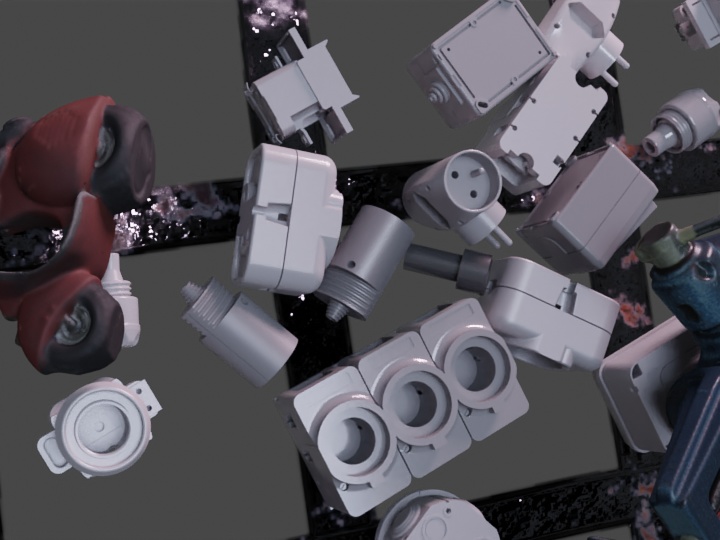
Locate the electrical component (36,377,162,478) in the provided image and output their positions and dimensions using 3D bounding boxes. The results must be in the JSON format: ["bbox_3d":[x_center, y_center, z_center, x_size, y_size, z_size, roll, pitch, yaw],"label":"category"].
[{"bbox_3d":[-0.164,0.099,0.679,0.078,0.057,0.058,-31,95,-19],"label":"electrical component"}]

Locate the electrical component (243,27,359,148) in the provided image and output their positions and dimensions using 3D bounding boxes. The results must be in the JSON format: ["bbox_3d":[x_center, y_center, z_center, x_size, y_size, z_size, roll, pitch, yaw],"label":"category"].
[{"bbox_3d":[-0.043,-0.122,0.750,0.064,0.042,0.081,-31,94,-17],"label":"electrical component"}]

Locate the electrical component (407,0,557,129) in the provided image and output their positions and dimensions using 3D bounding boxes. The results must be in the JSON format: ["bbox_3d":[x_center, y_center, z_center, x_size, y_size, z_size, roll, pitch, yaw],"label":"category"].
[{"bbox_3d":[0.082,-0.148,0.785,0.096,0.061,0.061,-39,97,-18],"label":"electrical component"}]

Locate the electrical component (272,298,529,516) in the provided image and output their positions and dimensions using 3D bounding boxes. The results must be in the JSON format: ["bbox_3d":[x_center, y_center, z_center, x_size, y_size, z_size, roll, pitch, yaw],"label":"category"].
[{"bbox_3d":[0.031,0.092,0.743,0.150,0.062,0.089,-28,94,-19],"label":"electrical component"}]

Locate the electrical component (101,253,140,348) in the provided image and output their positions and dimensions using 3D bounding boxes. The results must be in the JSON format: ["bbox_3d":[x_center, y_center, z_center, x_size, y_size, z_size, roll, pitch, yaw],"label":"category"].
[{"bbox_3d":[-0.162,0.020,0.700,0.035,0.035,0.061,-1,83,-19],"label":"electrical component"}]

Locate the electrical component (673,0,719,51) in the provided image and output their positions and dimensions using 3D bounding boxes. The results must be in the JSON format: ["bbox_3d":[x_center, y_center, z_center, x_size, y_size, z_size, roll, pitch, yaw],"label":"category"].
[{"bbox_3d":[0.289,-0.208,0.859,0.081,0.064,0.042,-30,95,-19],"label":"electrical component"}]

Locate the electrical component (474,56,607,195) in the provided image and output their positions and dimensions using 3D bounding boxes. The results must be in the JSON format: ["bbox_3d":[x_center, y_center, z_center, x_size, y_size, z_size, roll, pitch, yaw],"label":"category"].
[{"bbox_3d":[0.131,-0.105,0.800,0.050,0.056,0.089,39,74,-12],"label":"electrical component"}]

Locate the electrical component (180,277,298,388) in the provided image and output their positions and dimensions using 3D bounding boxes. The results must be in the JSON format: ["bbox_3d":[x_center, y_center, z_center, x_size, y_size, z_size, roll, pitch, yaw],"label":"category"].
[{"bbox_3d":[-0.086,0.037,0.719,0.081,0.043,0.043,41,74,-11],"label":"electrical component"}]

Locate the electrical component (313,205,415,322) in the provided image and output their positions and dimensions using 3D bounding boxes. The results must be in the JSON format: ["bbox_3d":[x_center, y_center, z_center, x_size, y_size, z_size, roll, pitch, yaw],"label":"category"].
[{"bbox_3d":[0.000,0.000,0.752,0.043,0.043,0.081,34,75,-13],"label":"electrical component"}]

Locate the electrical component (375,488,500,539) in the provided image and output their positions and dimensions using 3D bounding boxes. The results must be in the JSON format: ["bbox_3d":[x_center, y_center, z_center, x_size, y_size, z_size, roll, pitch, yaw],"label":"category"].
[{"bbox_3d":[0.054,0.194,0.747,0.080,0.051,0.080,2,84,-19],"label":"electrical component"}]

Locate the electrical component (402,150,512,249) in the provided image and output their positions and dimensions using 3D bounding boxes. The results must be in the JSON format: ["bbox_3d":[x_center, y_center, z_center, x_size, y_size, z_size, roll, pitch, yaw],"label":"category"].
[{"bbox_3d":[0.077,-0.044,0.764,0.079,0.077,0.043,45,73,-10],"label":"electrical component"}]

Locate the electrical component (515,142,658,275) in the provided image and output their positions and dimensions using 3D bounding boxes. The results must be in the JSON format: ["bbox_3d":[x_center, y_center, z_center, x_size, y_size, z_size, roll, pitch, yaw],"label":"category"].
[{"bbox_3d":[0.176,-0.047,0.806,0.061,0.062,0.096,42,74,-10],"label":"electrical component"}]

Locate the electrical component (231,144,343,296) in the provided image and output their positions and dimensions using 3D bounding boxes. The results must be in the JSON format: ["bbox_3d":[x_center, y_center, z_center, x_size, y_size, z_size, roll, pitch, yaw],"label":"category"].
[{"bbox_3d":[-0.049,-0.032,0.733,0.059,0.054,0.095,10,82,-18],"label":"electrical component"}]

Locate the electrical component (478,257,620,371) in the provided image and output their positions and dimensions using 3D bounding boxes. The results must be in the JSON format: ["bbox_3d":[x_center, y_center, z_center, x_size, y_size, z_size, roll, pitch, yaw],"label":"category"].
[{"bbox_3d":[0.134,0.037,0.788,0.095,0.054,0.059,24,78,-15],"label":"electrical component"}]

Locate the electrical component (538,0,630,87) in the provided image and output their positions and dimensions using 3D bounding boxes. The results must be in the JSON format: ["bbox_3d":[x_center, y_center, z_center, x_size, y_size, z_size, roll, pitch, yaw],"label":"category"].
[{"bbox_3d":[0.175,-0.174,0.828,0.079,0.043,0.077,39,73,-15],"label":"electrical component"}]

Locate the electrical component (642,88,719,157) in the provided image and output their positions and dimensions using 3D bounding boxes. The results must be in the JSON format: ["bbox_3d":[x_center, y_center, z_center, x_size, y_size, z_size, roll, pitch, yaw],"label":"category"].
[{"bbox_3d":[0.251,-0.112,0.848,0.062,0.043,0.043,-35,96,-17],"label":"electrical component"}]

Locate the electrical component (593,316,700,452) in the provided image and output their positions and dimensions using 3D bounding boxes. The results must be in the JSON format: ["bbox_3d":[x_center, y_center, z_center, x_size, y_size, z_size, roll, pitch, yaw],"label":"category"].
[{"bbox_3d":[0.244,0.082,0.819,0.113,0.057,0.078,-28,94,-19],"label":"electrical component"}]
